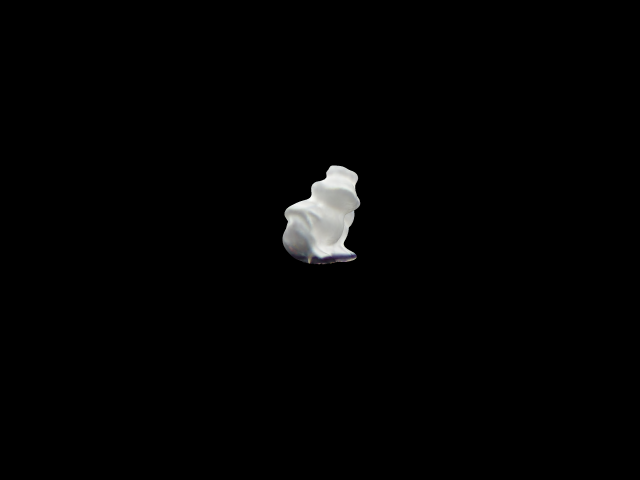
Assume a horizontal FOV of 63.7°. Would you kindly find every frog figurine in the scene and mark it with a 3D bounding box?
[{"bbox_3d":[0.003,-0.043,0.850,0.137,0.160,0.122,1,-1,-36],"label":"frog figurine"}]
